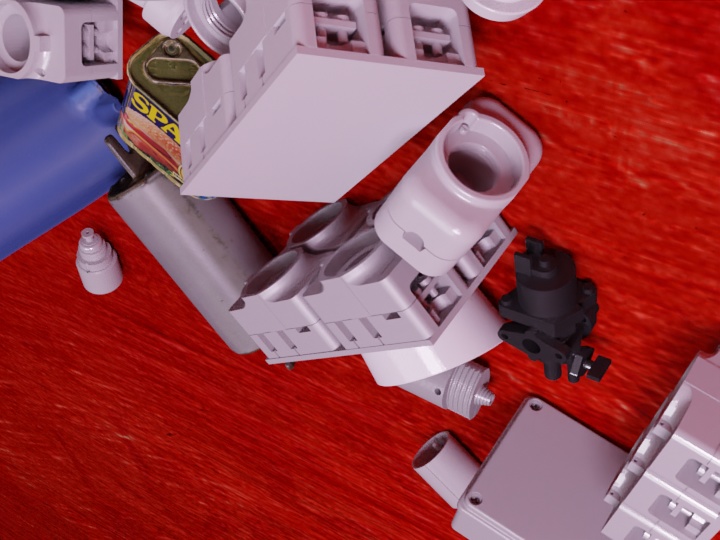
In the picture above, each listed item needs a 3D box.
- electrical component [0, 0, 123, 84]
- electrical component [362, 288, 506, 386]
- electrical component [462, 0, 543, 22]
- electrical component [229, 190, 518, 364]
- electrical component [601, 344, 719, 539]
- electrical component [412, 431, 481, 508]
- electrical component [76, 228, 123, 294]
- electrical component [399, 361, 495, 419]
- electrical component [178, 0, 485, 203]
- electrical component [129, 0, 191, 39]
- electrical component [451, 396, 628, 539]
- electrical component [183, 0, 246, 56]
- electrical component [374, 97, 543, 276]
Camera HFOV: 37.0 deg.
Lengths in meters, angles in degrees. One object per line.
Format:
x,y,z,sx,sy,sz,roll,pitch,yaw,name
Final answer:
-0.253,-0.195,0.743,0.186,0.060,0.105,15,111,30,electrical component
0.048,0.044,0.745,0.099,0.099,0.064,-16,112,54,electrical component
0.072,-0.151,0.510,0.055,0.066,0.048,118,135,-67,electrical component
0.000,0.000,0.728,0.186,0.105,0.060,-12,121,53,electrical component
0.207,0.114,0.666,0.062,0.089,0.150,31,148,15,electrical component
0.088,0.182,0.924,0.081,0.043,0.043,46,148,-10,electrical component
-0.258,-0.011,1.052,0.040,0.040,0.078,26,146,22,electrical component
0.065,0.083,0.823,0.081,0.043,0.043,24,145,25,electrical component
-0.027,-0.102,0.616,0.186,0.105,0.060,-34,59,58,electrical component
-0.130,-0.183,0.694,0.055,0.045,0.045,40,149,-1,electrical component
0.140,0.167,0.788,0.109,0.108,0.056,31,150,14,electrical component
-0.067,-0.163,0.640,0.078,0.057,0.058,20,144,29,electrical component
0.058,-0.050,0.612,0.054,0.095,0.059,40,149,1,electrical component
